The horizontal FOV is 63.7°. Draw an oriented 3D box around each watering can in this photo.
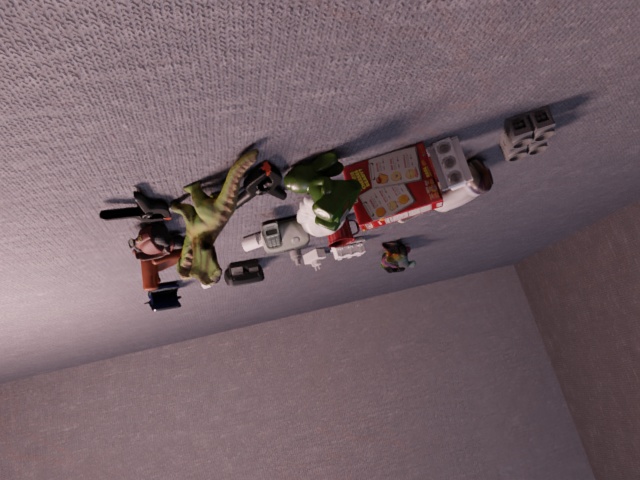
[{"bbox_3d":[0.371,-0.135,1.491,0.221,0.104,0.352,-29,-179,39],"label":"watering can"}]

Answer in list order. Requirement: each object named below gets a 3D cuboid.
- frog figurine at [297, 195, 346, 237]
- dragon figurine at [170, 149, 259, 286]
[{"bbox_3d":[0.004,-0.072,1.432,0.137,0.123,0.159,5,175,1],"label":"frog figurine"},{"bbox_3d":[-0.238,-0.019,1.164,0.122,0.246,0.404,4,158,-36],"label":"dragon figurine"}]
